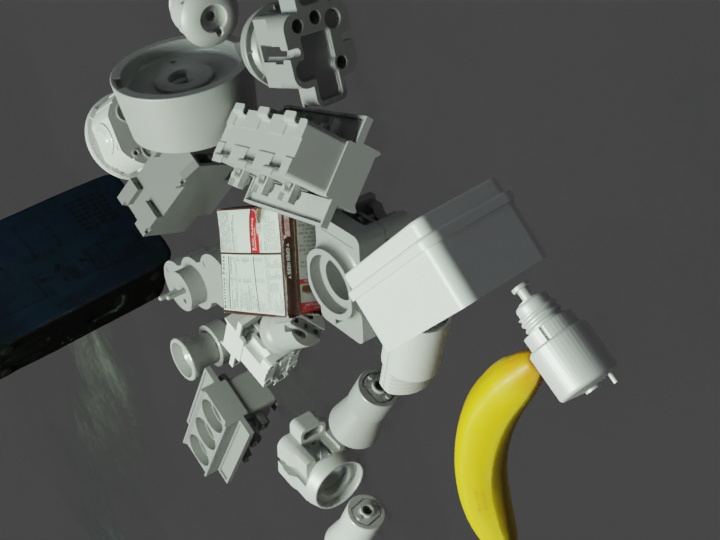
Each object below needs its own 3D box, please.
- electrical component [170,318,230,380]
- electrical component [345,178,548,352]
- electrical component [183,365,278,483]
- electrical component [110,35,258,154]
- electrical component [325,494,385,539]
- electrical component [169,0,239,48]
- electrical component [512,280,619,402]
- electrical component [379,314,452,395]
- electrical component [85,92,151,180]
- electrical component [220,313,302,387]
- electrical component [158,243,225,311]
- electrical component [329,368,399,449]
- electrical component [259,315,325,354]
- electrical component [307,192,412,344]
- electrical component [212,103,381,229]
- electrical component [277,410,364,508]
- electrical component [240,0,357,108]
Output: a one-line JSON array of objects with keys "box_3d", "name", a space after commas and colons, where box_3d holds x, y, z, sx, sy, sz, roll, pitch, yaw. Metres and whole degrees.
[{"box_3d": [-0.150, 0.077, 1.050, 0.045, 0.055, 0.045, 36, 139, 39], "name": "electrical component"}, {"box_3d": [0.050, -0.002, 0.664, 0.057, 0.078, 0.113, 59, 149, 4], "name": "electrical component"}, {"box_3d": [-0.128, 0.148, 1.061, 0.078, 0.063, 0.121, 53, 148, 18], "name": "electrical component"}, {"box_3d": [-0.130, -0.129, 0.821, 0.108, 0.108, 0.060, 32, 143, 42], "name": "electrical component"}, {"box_3d": [-0.002, 0.227, 0.950, 0.044, 0.044, 0.065, 50, 142, 23], "name": "electrical component"}, {"box_3d": [-0.125, -0.200, 0.820, 0.062, 0.048, 0.048, 40, 142, 45], "name": "electrical component"}, {"box_3d": [0.116, 0.041, 0.630, 0.078, 0.040, 0.040, 56, 149, 14], "name": "electrical component"}, {"box_3d": [0.037, 0.056, 0.759, 0.043, 0.043, 0.081, 43, 143, 32], "name": "electrical component"}, {"box_3d": [-0.198, -0.123, 0.953, 0.051, 0.080, 0.080, -15, 100, 54], "name": "electrical component"}, {"box_3d": [-0.087, 0.066, 0.954, 0.063, 0.042, 0.081, 49, 151, 17], "name": "electrical component"}, {"box_3d": [-0.148, 0.012, 0.980, 0.138, 0.074, 0.052, -7, 106, 58], "name": "electrical component"}, {"box_3d": [0.006, 0.107, 0.849, 0.044, 0.044, 0.065, 52, 143, 20], "name": "electrical component"}, {"box_3d": [-0.056, 0.049, 0.902, 0.046, 0.040, 0.040, -13, 101, 54], "name": "electrical component"}, {"box_3d": [0.000, 0.000, 0.763, 0.050, 0.056, 0.089, 33, 138, 41], "name": "electrical component"}, {"box_3d": [-0.049, -0.080, 0.748, 0.121, 0.063, 0.078, 21, 88, 57], "name": "electrical component"}, {"box_3d": [-0.034, 0.170, 0.940, 0.057, 0.058, 0.078, 40, 142, 39], "name": "electrical component"}, {"box_3d": [-0.043, -0.150, 0.718, 0.057, 0.058, 0.078, 13, 123, 50], "name": "electrical component"}]
